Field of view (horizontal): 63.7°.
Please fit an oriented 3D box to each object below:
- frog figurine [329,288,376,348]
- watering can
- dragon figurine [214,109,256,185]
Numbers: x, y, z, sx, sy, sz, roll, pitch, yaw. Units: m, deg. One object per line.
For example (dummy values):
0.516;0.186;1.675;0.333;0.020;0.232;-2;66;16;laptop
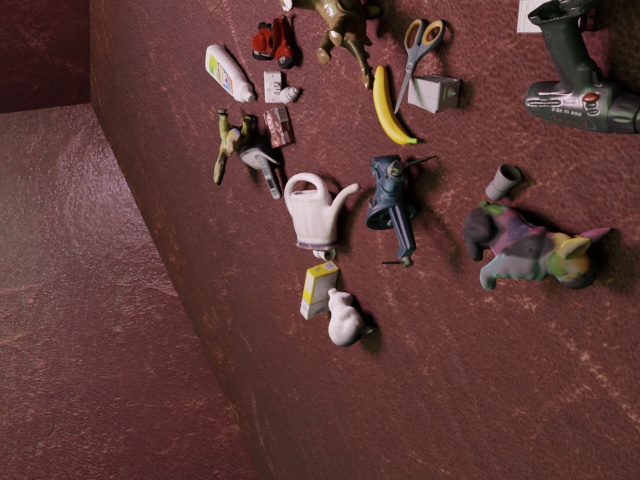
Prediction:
0.062;0.214;1.447;0.160;0.124;0.135;54;165;7;frog figurine
0.004;-0.071;1.412;0.349;0.105;0.222;13;116;54;watering can
-0.292;-0.287;1.657;0.418;0.122;0.239;-104;29;-64;dragon figurine
